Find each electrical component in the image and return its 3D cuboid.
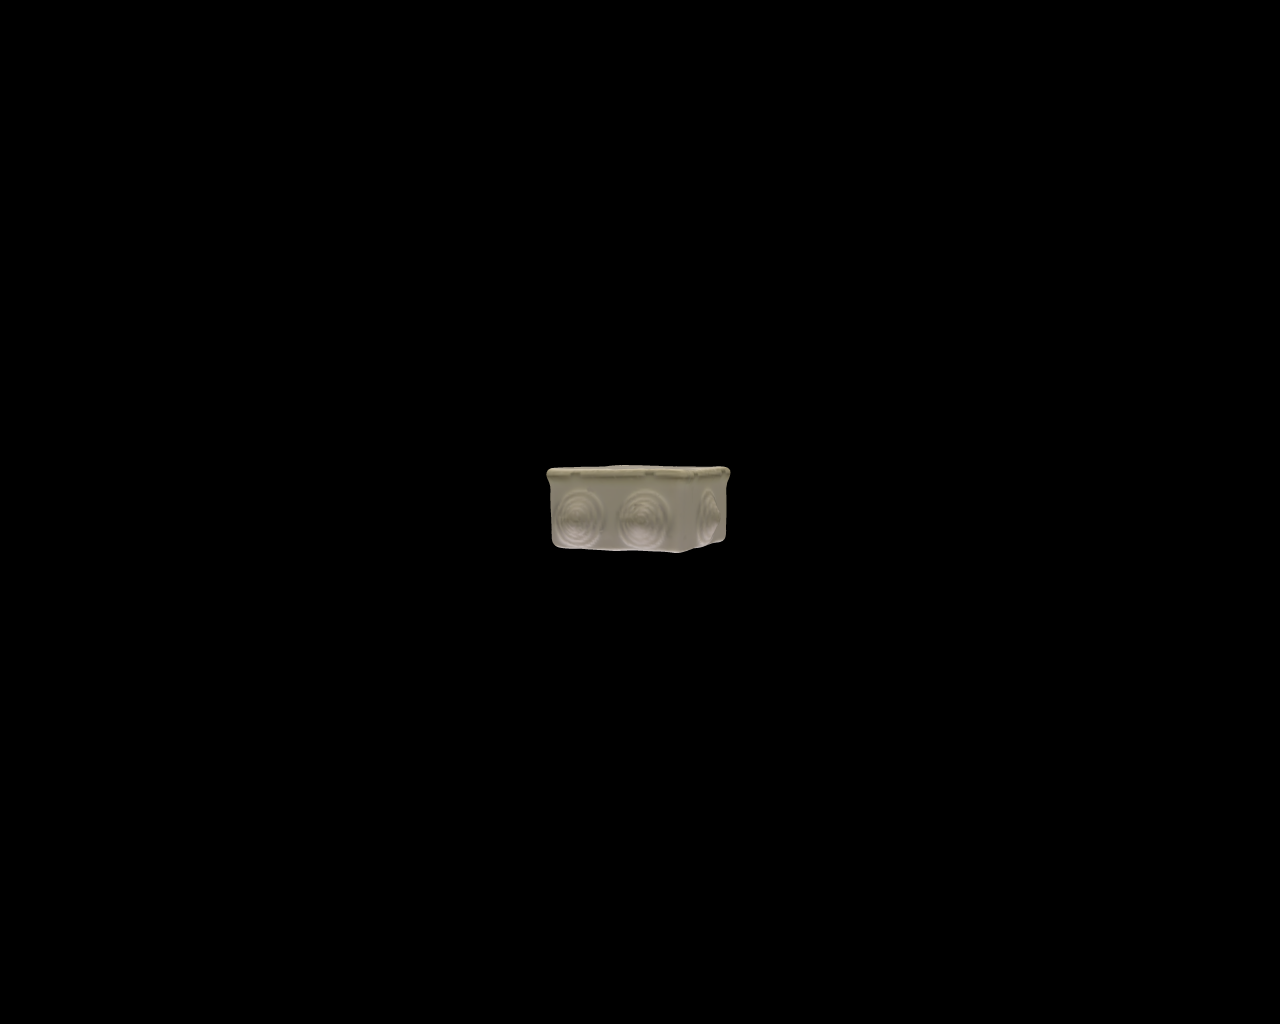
[{"bbox_3d":[0.001,-0.003,0.650,0.100,0.048,0.100,2,4,24],"label":"electrical component"}]
